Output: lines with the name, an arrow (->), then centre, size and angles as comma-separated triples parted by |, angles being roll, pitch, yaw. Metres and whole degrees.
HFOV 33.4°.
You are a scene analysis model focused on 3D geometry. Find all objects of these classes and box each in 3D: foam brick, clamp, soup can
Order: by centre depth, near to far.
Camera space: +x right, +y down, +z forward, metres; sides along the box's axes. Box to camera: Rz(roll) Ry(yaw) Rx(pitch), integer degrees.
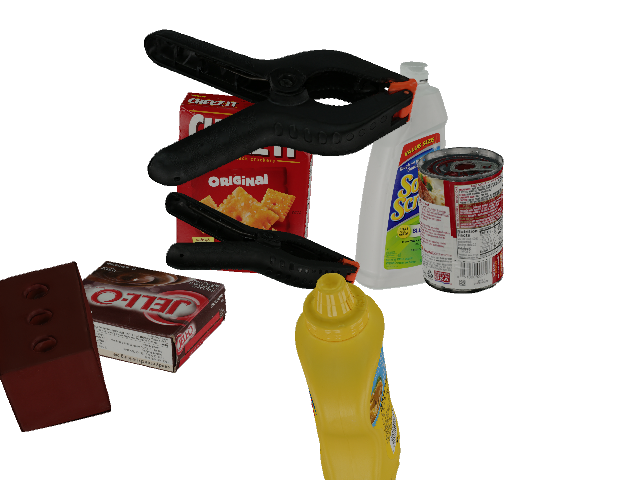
foam brick -> -0.156, 0.061, 0.613 | 0.053, 0.051, 0.078 | -14, 42, -11
clamp -> -0.027, -0.076, 0.643 | 0.171, 0.120, 0.039 | 3, -33, -1
soup can -> 0.114, -0.016, 0.862 | 0.068, 0.102, 0.068 | -4, 24, 2
clamp -> -0.062, 0.013, 1.066 | 0.210, 0.036, 0.164 | 18, 19, -7

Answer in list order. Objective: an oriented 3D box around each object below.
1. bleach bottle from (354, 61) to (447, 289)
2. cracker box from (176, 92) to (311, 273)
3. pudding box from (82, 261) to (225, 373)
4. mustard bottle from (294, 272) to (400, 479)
bleach bottle -> 0.091, -0.074, 1.207 | 0.102, 0.251, 0.068 | -7, 22, -24
cracker box -> -0.094, -0.067, 1.328 | 0.164, 0.214, 0.072 | 5, 22, 1
pudding box -> -0.144, 0.058, 0.843 | 0.114, 0.039, 0.090 | 8, 25, 19
mustard bottle -> 0.019, 0.092, 0.716 | 0.058, 0.096, 0.191 | -1, -44, 9
